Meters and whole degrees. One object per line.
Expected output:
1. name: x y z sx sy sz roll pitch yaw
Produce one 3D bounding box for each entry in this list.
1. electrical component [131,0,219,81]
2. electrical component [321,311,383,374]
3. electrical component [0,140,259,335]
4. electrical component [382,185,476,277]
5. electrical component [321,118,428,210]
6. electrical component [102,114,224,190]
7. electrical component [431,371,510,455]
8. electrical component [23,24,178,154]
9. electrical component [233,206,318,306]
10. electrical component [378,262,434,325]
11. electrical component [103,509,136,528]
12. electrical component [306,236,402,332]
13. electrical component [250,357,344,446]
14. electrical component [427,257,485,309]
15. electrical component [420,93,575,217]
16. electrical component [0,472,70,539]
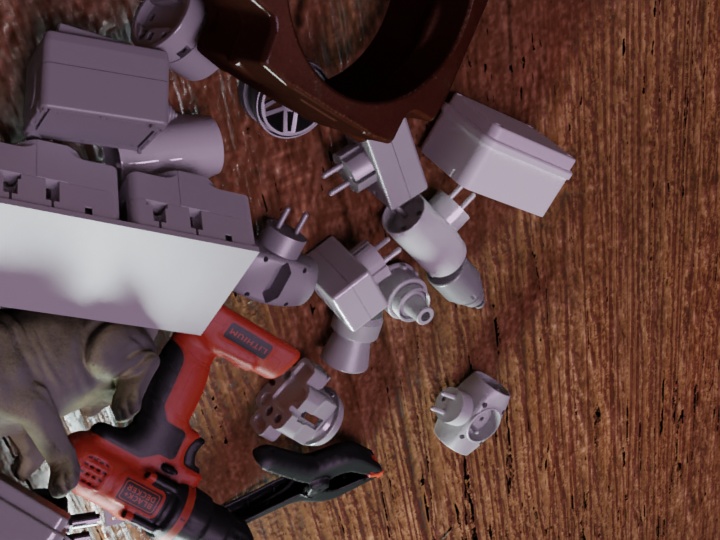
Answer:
1. electrical component: -0.119 -0.161 0.732 0.055 0.055 0.047 -51 137 5
2. electrical component: -0.007 0.058 0.963 0.045 0.045 0.055 1 119 -35
3. electrical component: -0.179 -0.021 0.742 0.186 0.060 0.105 11 139 -29
4. electrical component: 0.069 -0.044 0.946 0.079 0.044 0.077 -46 134 1
5. electrical component: 0.003 -0.087 0.869 0.076 0.047 0.083 -33 133 -12
6. electrical component: -0.143 -0.070 0.783 0.077 0.044 0.079 -12 125 -28
7. electrical component: 0.103 0.142 1.094 0.079 0.044 0.077 24 104 -42
8. electrical component: -0.166 -0.118 0.706 0.096 0.062 0.061 5 77 -27
9. electrical component: -0.069 -0.015 0.872 0.077 0.043 0.079 17 108 -40
10. electrical component: 0.042 0.026 0.962 0.048 0.062 0.048 -18 128 -24
11. electrical component: -0.182 0.182 0.911 0.081 0.064 0.042 -10 103 -29
12. electrical component: 0.000 0.000 0.913 0.077 0.066 0.047 -37 133 -8
13. electrical component: -0.052 0.124 0.968 0.078 0.058 0.057 -50 131 3
14. electrical component: 0.094 0.013 1.004 0.040 0.040 0.078 -46 134 1
15. electrical component: 0.119 -0.098 0.920 0.113 0.078 0.057 15 113 -40
16. electrical component: -0.279 0.183 0.805 0.113 0.078 0.057 33 75 -6
